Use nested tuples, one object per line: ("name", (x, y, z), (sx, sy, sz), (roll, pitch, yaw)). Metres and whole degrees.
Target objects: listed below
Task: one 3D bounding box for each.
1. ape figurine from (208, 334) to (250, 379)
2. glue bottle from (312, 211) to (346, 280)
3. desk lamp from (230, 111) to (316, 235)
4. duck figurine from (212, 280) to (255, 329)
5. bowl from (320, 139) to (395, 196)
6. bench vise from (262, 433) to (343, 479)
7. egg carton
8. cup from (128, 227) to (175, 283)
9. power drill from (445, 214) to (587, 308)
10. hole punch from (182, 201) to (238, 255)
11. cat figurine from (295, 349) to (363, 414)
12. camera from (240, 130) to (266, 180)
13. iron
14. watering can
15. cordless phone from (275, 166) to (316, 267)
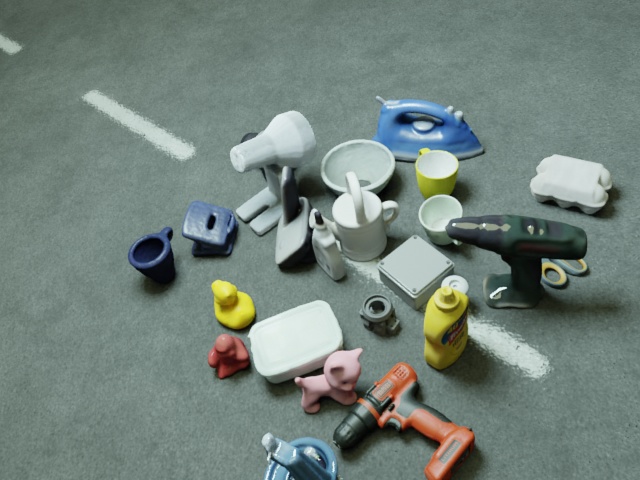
("ape figurine", (-0.169, 0.205, 1.054), (0.077, 0.092, 0.076), (10, 54, 20))
("glue bottle", (0.010, 0.004, 1.124), (0.037, 0.173, 0.078), (-32, 52, -13))
("desk lamp", (-0.102, -0.152, 1.248), (0.203, 0.214, 0.117), (-38, 54, -18))
("duck figurine", (-0.177, 0.120, 1.128), (0.078, 0.086, 0.104), (-37, 53, -17))
("bowl", (0.087, -0.146, 1.292), (0.167, 0.075, 0.167), (-6, 51, 8))
("bench vise", (0.002, 0.342, 0.822), (0.207, 0.220, 0.121), (5, 53, 16))
("egg carton", (0.515, -0.115, 1.177), (0.150, 0.069, 0.107), (17, 57, 24))
("cup", (-0.342, 0.038, 1.225), (0.091, 0.095, 0.118), (16, 57, 23))
("power drill", (0.336, 0.034, 1.005), (0.229, 0.209, 0.075), (-2, 51, 11))
("hole punch", (-0.240, -0.029, 1.260), (0.101, 0.091, 0.108), (-2, 51, 11))
("cat figurine", (0.019, 0.233, 0.973), (0.128, 0.118, 0.067), (-15, 50, 1))
("camera", (-0.120, -0.230, 1.389), (0.136, 0.101, 0.143), (27, 62, 30))
("iron", (0.245, -0.265, 1.310), (0.257, 0.142, 0.119), (8, 54, 18))
("watering can", (0.068, -0.049, 1.140), (0.173, 0.194, 0.100), (-30, 51, -12))
("cordless phone", (-0.062, -0.047, 1.173), (0.094, 0.185, 0.147), (-8, 50, 7))
